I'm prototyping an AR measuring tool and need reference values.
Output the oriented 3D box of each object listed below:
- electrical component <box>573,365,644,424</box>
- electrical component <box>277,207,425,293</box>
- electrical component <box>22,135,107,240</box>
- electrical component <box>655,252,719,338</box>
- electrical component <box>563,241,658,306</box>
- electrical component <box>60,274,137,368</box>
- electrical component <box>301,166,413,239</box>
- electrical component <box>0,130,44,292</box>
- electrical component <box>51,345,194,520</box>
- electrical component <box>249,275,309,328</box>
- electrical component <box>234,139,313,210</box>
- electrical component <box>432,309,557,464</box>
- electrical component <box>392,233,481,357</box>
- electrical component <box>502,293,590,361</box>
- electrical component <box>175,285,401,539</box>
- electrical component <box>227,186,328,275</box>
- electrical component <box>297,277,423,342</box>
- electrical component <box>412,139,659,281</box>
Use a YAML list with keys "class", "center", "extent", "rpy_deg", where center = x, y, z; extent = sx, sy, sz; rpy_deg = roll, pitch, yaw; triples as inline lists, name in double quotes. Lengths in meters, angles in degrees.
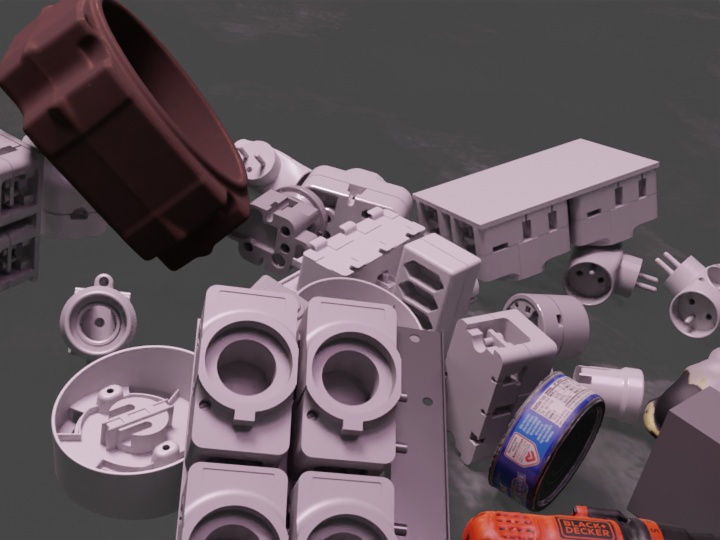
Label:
- class: "electrical component"
  center: [0.180, 0.089, 0.785]
  extent: [0.046, 0.040, 0.040]
  rpy_deg: [8, 29, 3]
- class: "electrical component"
  center: [0.000, 0.000, 0.841]
  extent: [0.079, 0.063, 0.121]
  rpy_deg: [27, 33, 23]
- class: "electrical component"
  center: [-0.242, -0.074, 0.877]
  extent: [0.054, 0.059, 0.095]
  rpy_deg: [-6, 35, -30]
- class: "electrical component"
  center: [0.293, 0.014, 0.940]
  extent: [0.079, 0.044, 0.077]
  rpy_deg: [45, 39, 16]
- class: "electrical component"
  center: [0.223, 0.001, 0.947]
  extent: [0.079, 0.043, 0.077]
  rpy_deg: [19, 30, 10]
- class: "electrical component"
  center: [-0.172, 0.035, 0.709]
  extent: [0.048, 0.066, 0.055]
  rpy_deg: [6, -3, -12]
- class: "electrical component"
  center: [-0.005, -0.052, 0.937]
  extent: [0.095, 0.053, 0.059]
  rpy_deg: [16, 30, 6]
- class: "electrical component"
  center: [-0.321, -0.065, 0.785]
  extent: [0.186, 0.105, 0.060]
  rpy_deg: [27, 33, 23]
- class: "electrical component"
  center: [-0.129, 0.094, 0.627]
  extent: [0.099, 0.064, 0.099]
  rpy_deg: [10, 30, -6]
- class: "electrical component"
  center: [-0.050, 0.063, 0.668]
  extent: [0.100, 0.099, 0.048]
  rpy_deg: [33, 34, 4]
- class: "electrical component"
  center: [-0.086, -0.090, 0.957]
  extent: [0.077, 0.043, 0.079]
  rpy_deg: [26, -9, 22]
- class: "electrical component"
  center: [0.091, 0.077, 0.719]
  extent: [0.056, 0.089, 0.050]
  rpy_deg: [-8, 36, -33]
- class: "electrical component"
  center: [0.065, 0.016, 0.818]
  extent: [0.047, 0.083, 0.076]
  rpy_deg: [32, 35, 29]
- class: "electrical component"
  center: [0.144, 0.045, 0.831]
  extent: [0.047, 0.055, 0.055]
  rpy_deg: [-1, 32, -30]
- class: "electrical component"
  center: [-0.037, 0.105, 0.557]
  extent: [0.105, 0.060, 0.186]
  rpy_deg: [7, 63, -11]
- class: "electrical component"
  center: [-0.063, -0.036, 0.885]
  extent: [0.078, 0.058, 0.057]
  rpy_deg: [24, 34, 18]
- class: "electrical component"
  center: [-0.006, 0.058, 0.738]
  extent: [0.099, 0.064, 0.099]
  rpy_deg: [10, 30, -6]
- class: "electrical component"
  center: [0.156, -0.052, 0.943]
  extent: [0.186, 0.060, 0.105]
  rpy_deg: [-19, 26, -23]
